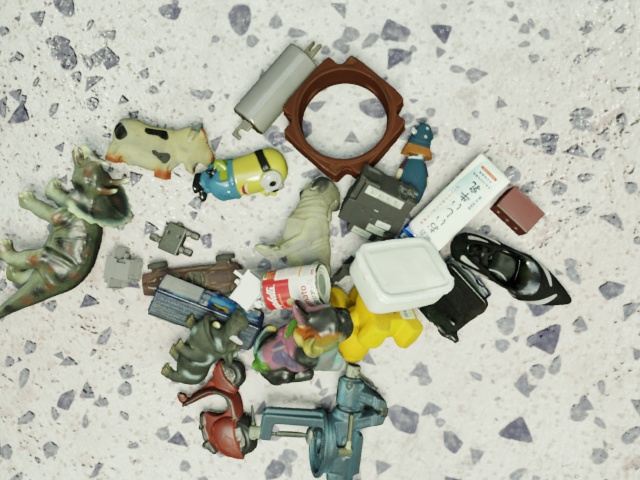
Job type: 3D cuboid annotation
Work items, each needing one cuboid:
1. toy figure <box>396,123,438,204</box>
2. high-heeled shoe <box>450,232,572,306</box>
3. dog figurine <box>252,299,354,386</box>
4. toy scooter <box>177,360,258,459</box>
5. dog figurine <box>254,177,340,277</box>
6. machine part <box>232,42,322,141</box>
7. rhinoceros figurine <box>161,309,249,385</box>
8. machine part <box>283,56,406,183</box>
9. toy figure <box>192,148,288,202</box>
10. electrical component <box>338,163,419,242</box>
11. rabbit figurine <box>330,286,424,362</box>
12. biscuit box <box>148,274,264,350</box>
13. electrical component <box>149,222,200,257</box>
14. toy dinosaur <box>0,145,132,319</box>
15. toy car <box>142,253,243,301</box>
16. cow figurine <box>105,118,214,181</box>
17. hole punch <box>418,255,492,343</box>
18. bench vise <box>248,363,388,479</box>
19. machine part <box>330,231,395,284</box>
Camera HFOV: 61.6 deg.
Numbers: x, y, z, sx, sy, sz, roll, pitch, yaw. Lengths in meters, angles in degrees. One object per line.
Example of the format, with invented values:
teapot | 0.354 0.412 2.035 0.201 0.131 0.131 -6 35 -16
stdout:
toy figure | 0.179 -0.146 1.018 0.058 0.064 0.154 5 80 42
high-heeled shoe | 0.346 0.054 0.948 0.249 0.145 0.086 23 89 7
dog figurine | -0.036 0.165 0.879 0.192 0.219 0.108 -16 69 1
toy scooter | -0.195 0.321 1.003 0.135 0.075 0.184 -13 82 3
dog figurine | -0.001 -0.004 1.010 0.190 0.121 0.172 -46 119 -17
machine part | -0.085 -0.290 1.038 0.079 0.079 0.243 41 91 6
rhinoceros figurine | -0.199 0.190 0.945 0.112 0.073 0.190 35 116 -14
machine part | 0.046 -0.227 1.020 0.201 0.087 0.201 42 90 7
toy figure | -0.151 -0.124 1.028 0.180 0.082 0.089 -8 88 5
electrical component | 0.100 -0.060 0.984 0.115 0.134 0.058 28 43 -5
rabbit figurine | 0.074 0.148 0.967 0.122 0.173 0.162 -8 53 -35
biscuit box | -0.207 0.135 0.992 0.203 0.059 0.062 24 115 -9
electrical component | -0.287 -0.005 1.058 0.094 0.021 0.063 22 87 6
toy dinosaur | -0.493 0.015 1.030 0.192 0.131 0.404 23 94 6
toy car | -0.248 0.077 1.036 0.202 0.053 0.089 -5 89 2
cow figurine | -0.300 -0.181 1.038 0.195 0.085 0.127 17 99 -8
hole punch | 0.242 0.099 0.992 0.142 0.092 0.116 48 119 3
bench vise | -0.004 0.325 0.958 0.241 0.129 0.223 7 103 -12
machine part | 0.081 0.032 0.985 0.139 0.084 0.039 -36 82 24
